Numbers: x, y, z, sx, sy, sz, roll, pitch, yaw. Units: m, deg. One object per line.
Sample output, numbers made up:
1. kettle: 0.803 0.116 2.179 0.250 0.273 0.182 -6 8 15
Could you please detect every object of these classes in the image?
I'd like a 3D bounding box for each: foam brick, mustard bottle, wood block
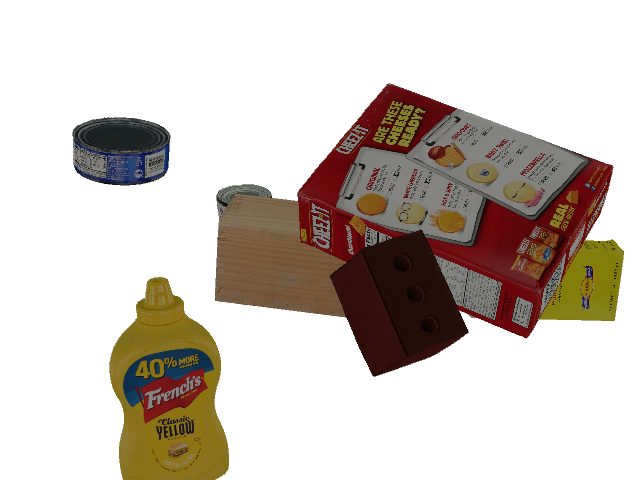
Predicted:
1. foam brick: 0.051 0.042 0.708 0.052 0.078 0.051 -17 -13 -32
2. mustard bottle: -0.134 0.124 0.934 0.096 0.192 0.058 -8 19 -16
3. wood block: 0.003 0.019 1.089 0.206 0.091 0.090 7 22 5

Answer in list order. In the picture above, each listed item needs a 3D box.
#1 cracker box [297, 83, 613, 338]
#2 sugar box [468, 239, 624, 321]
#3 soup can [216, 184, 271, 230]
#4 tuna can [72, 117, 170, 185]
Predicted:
1. cracker box: 0.112 -0.029 0.894 0.214 0.072 0.164 23 51 20
2. sugar box: 0.264 0.046 1.268 0.176 0.093 0.048 0 19 -4
3. soup can: -0.091 -0.009 1.284 0.068 0.102 0.068 0 26 0
4. tuna can: -0.177 -0.080 0.952 0.086 0.034 0.086 5 25 -3
